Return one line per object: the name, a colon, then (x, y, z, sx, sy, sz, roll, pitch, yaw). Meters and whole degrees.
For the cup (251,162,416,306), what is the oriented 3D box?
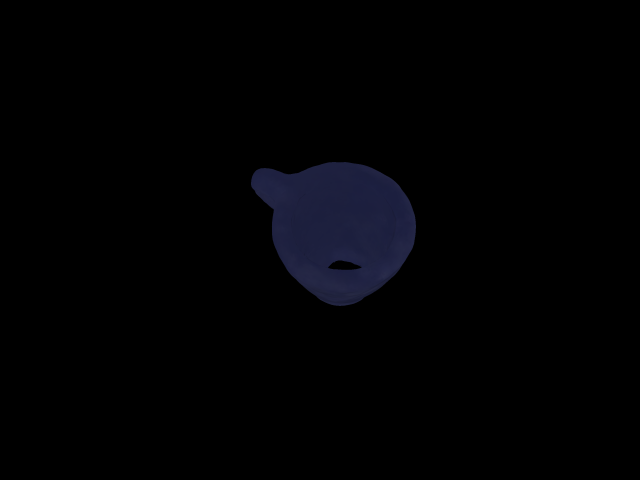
cup: (0.004, 0.001, 0.400, 0.117, 0.095, 0.092, 30, 67, 14)
